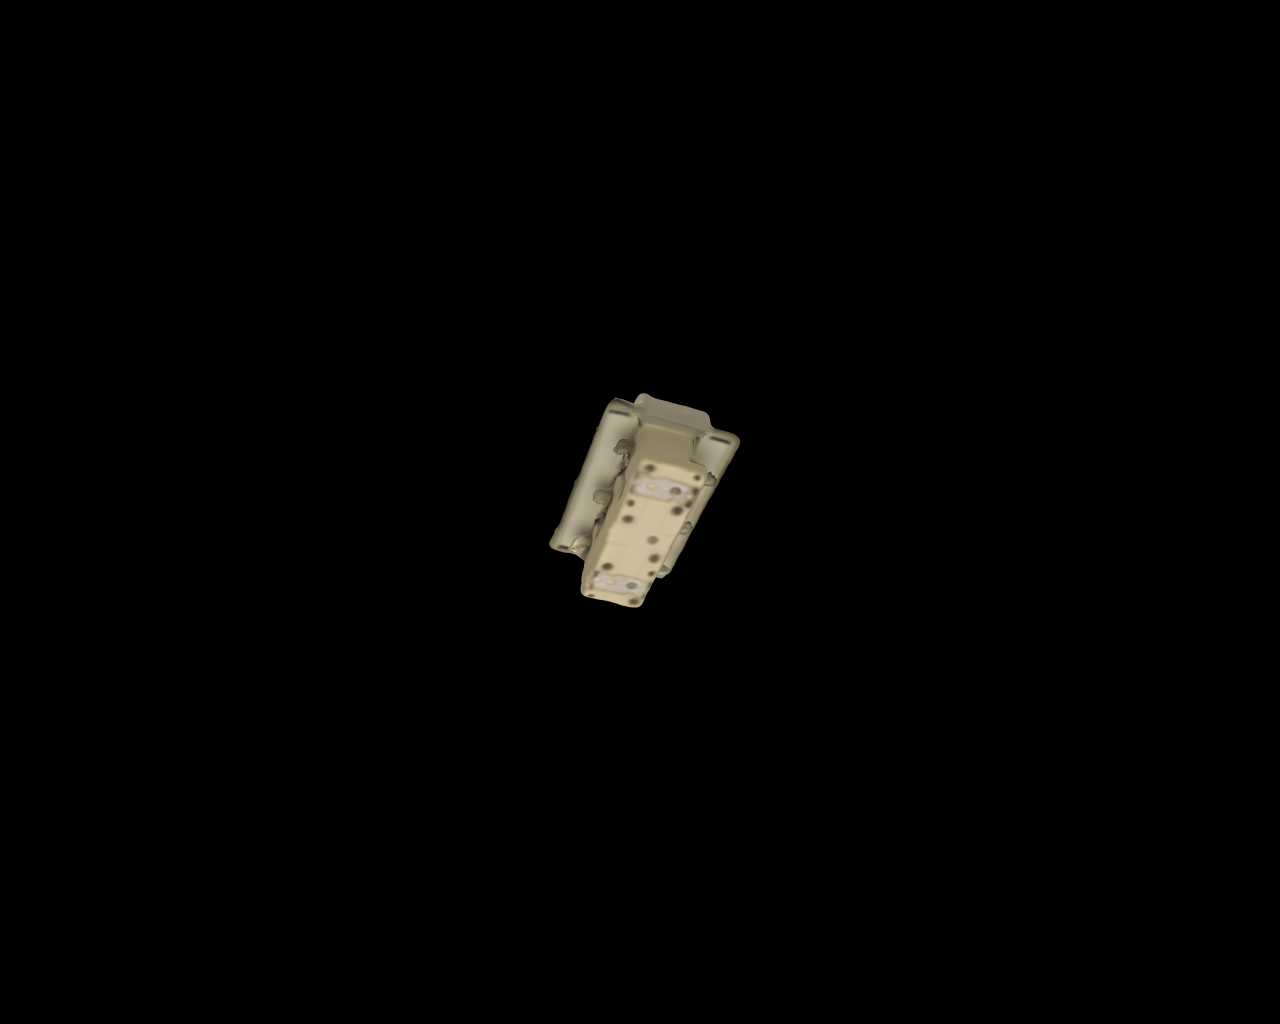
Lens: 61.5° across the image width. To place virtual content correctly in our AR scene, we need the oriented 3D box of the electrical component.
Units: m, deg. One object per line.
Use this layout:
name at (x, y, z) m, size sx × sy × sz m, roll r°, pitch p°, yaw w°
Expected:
electrical component at (0.001, -0.003, 0.650) m, size 0.079 × 0.121 × 0.063 m, roll 16°, pitch 40°, yaw -13°
